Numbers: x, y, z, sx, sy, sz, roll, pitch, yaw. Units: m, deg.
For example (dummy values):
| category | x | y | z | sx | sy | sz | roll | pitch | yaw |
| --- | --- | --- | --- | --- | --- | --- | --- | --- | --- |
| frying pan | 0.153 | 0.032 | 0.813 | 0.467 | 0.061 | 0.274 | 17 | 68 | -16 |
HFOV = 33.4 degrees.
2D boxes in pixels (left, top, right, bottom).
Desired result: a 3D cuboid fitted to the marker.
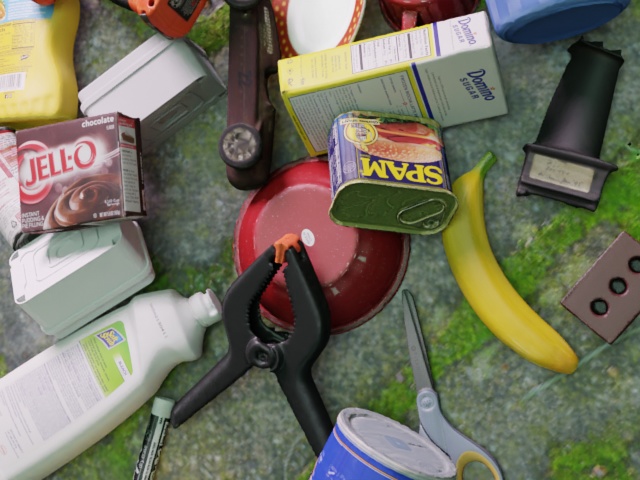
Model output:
| category | x | y | z | sx | sy | sz | roll | pitch | yaw |
| --- | --- | --- | --- | --- | --- | --- | --- | --- | --- |
| marker | -0.154 | 0.200 | 0.947 | 0.020 | 0.020 | 0.121 | 15 | 87 | 16 |

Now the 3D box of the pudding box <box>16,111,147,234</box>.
| category | x | y | z | sx | sy | sz | roll | pitch | yaw |
| --- | --- | --- | --- | --- | --- | --- | --- | --- | --- |
| pudding box | -0.204 | -0.055 | 0.909 | 0.114 | 0.039 | 0.090 | -7 | 85 | 24 |

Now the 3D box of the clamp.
| category | x | y | z | sx | sy | sz | roll | pitch | yaw |
| --- | --- | --- | --- | --- | --- | --- | --- | --- | --- |
| clamp | -0.051 | 0.094 | 0.893 | 0.165 | 0.036 | 0.210 | 8 | 110 | 18 |

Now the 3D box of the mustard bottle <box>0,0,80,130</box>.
| category | x | y | z | sx | sy | sz | roll | pitch | yaw |
| --- | --- | --- | --- | --- | --- | --- | --- | --- | --- |
| mustard bottle | -0.273 | -0.201 | 1.008 | 0.096 | 0.058 | 0.191 | -3 | 82 | 25 |

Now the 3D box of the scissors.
| category | x | y | z | sx | sy | sz | roll | pitch | yaw |
| --- | --- | --- | --- | --- | --- | --- | --- | --- | --- |
| scissors | 0.109 | 0.143 | 0.886 | 0.096 | 0.016 | 0.202 | 2 | 85 | 17 |

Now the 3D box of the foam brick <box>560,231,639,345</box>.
| category | x | y | z | sx | sy | sz | roll | pitch | yaw |
| --- | --- | --- | --- | --- | --- | --- | --- | --- | --- |
| foam brick | 0.236 | 0.039 | 0.847 | 0.053 | 0.051 | 0.078 | 41 | 94 | 15 |

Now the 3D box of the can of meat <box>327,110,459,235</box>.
| category | x | y | z | sx | sy | sz | roll | pitch | yaw |
| --- | --- | --- | --- | --- | --- | --- | --- | --- | --- |
| can of meat | 0.057 | -0.057 | 0.876 | 0.102 | 0.057 | 0.084 | 6 | 52 | -13 |

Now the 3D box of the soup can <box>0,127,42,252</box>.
| category | x | y | z | sx | sy | sz | roll | pitch | yaw |
| --- | --- | --- | --- | --- | --- | --- | --- | --- | --- |
| soup can | -0.281 | -0.045 | 0.986 | 0.068 | 0.068 | 0.102 | -41 | 75 | 6 |

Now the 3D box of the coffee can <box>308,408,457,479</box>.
| category | x | y | z | sx | sy | sz | roll | pitch | yaw |
| --- | --- | --- | --- | --- | --- | --- | --- | --- | --- |
| coffee can | 0.031 | 0.219 | 0.844 | 0.103 | 0.102 | 0.140 | 29 | 99 | 16 |

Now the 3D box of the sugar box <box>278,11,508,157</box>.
| category | x | y | z | sx | sy | sz | roll | pitch | yaw |
| --- | --- | --- | --- | --- | --- | --- | --- | --- | --- |
| sugar box | 0.062 | -0.128 | 0.891 | 0.176 | 0.093 | 0.048 | -13 | 57 | 11 |

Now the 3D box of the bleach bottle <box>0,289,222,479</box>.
| category | x | y | z | sx | sy | sz | roll | pitch | yaw |
| --- | --- | --- | --- | --- | --- | --- | --- | --- | --- |
| bleach bottle | -0.193 | 0.126 | 0.946 | 0.251 | 0.068 | 0.102 | -31 | 76 | 7 |

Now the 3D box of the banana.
| category | x | y | z | sx | sy | sz | roll | pitch | yaw |
| --- | --- | --- | --- | --- | --- | --- | --- | --- | --- |
| banana | 0.146 | 0.025 | 0.880 | 0.070 | 0.037 | 0.198 | -23 | 78 | 14 |

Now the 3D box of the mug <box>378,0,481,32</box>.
| category | x | y | z | sx | sy | sz | roll | pitch | yaw |
| --- | --- | --- | --- | --- | --- | --- | --- | --- | --- |
| mug | 0.085 | -0.213 | 0.903 | 0.093 | 0.081 | 0.117 | 11 | 86 | 16 |

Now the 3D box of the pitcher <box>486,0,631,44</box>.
| category | x | y | z | sx | sy | sz | roll | pitch | yaw |
| --- | --- | --- | --- | --- | --- | --- | --- | --- | --- |
| pitcher | 0.176 | -0.287 | 0.853 | 0.149 | 0.145 | 0.243 | -13 | 84 | 6 |

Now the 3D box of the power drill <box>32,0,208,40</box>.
| category | x | y | z | sx | sy | sz | roll | pitch | yaw |
| --- | --- | --- | --- | --- | --- | --- | --- | --- | --- |
| power drill | -0.164 | -0.268 | 0.925 | 0.188 | 0.057 | 0.184 | 29 | 91 | 29 |

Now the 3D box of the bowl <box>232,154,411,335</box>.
| category | x | y | z | sx | sy | sz | roll | pitch | yaw |
| --- | --- | --- | --- | --- | --- | --- | --- | --- | --- |
| bowl | -0.006 | 0.001 | 0.915 | 0.162 | 0.055 | 0.162 | -2 | 83 | 14 |
